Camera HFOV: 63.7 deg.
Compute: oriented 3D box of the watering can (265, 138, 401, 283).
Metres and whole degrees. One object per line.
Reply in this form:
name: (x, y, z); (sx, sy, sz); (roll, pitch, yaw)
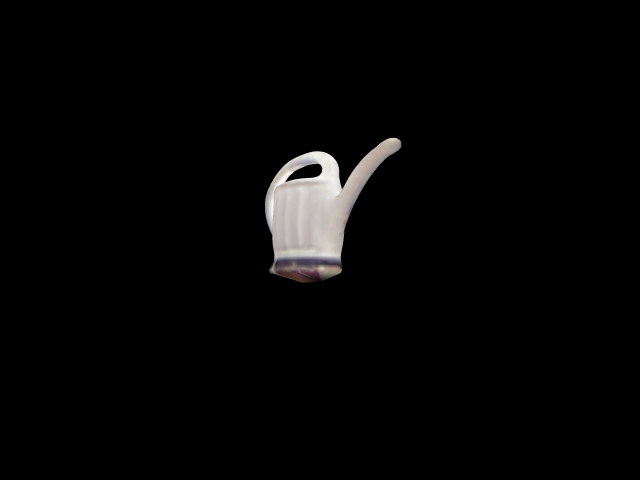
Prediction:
watering can: (0.003, -0.043, 0.850); (0.104, 0.226, 0.346); (5, -7, -36)
